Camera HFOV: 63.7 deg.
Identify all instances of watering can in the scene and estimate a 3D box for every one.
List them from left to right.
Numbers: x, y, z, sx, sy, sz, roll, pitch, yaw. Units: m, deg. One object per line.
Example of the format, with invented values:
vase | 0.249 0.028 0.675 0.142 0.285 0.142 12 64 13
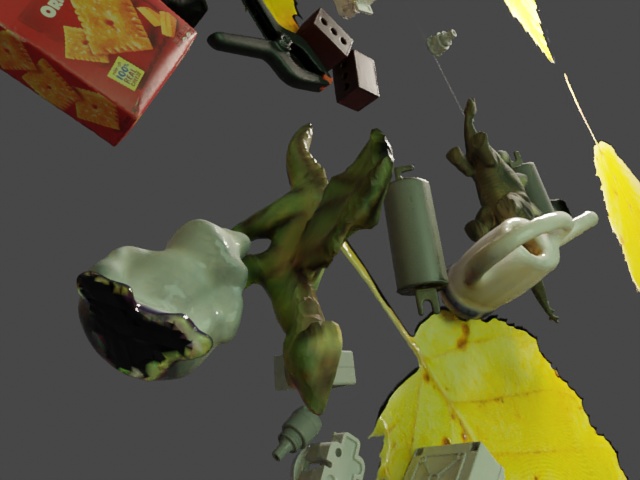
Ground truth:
watering can | 0.327 0.029 0.844 0.349 0.220 0.105 -7 58 -45

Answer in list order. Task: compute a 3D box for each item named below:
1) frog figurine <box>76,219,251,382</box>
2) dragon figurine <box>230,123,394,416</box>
frog figurine | -0.135 0.045 0.480 0.137 0.120 0.162 16 27 3
dragon figurine | 0.002 -0.028 0.552 0.121 0.239 0.419 27 55 -27
